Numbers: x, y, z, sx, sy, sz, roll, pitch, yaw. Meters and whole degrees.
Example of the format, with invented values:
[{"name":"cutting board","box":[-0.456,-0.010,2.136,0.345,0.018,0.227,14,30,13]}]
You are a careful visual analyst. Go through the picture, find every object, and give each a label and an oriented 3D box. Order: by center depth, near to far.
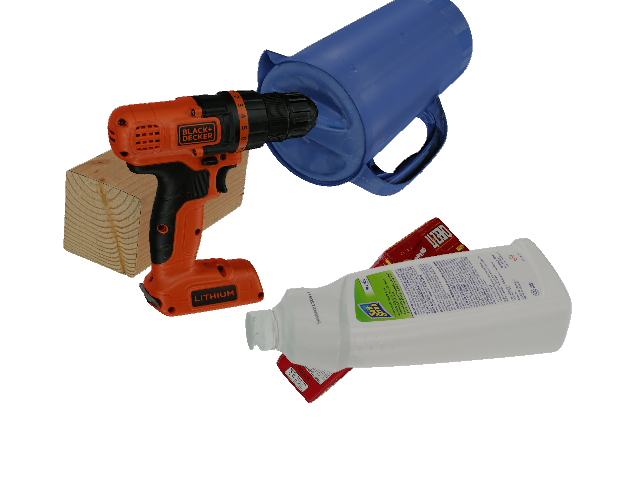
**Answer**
[{"name":"bleach bottle","box":[0.064,0.055,0.846,0.250,0.068,0.102,-4,35,-15]},{"name":"power drill","box":[-0.088,-0.036,0.921,0.184,0.188,0.057,-8,21,-23]},{"name":"pitcher","box":[0.061,-0.158,1.092,0.145,0.149,0.242,13,38,36]},{"name":"wood block","box":[-0.167,-0.053,1.116,0.090,0.091,0.205,21,30,19]},{"name":"cracker box","box":[0.062,0.079,1.262,0.214,0.072,0.164,-47,-7,30]}]
